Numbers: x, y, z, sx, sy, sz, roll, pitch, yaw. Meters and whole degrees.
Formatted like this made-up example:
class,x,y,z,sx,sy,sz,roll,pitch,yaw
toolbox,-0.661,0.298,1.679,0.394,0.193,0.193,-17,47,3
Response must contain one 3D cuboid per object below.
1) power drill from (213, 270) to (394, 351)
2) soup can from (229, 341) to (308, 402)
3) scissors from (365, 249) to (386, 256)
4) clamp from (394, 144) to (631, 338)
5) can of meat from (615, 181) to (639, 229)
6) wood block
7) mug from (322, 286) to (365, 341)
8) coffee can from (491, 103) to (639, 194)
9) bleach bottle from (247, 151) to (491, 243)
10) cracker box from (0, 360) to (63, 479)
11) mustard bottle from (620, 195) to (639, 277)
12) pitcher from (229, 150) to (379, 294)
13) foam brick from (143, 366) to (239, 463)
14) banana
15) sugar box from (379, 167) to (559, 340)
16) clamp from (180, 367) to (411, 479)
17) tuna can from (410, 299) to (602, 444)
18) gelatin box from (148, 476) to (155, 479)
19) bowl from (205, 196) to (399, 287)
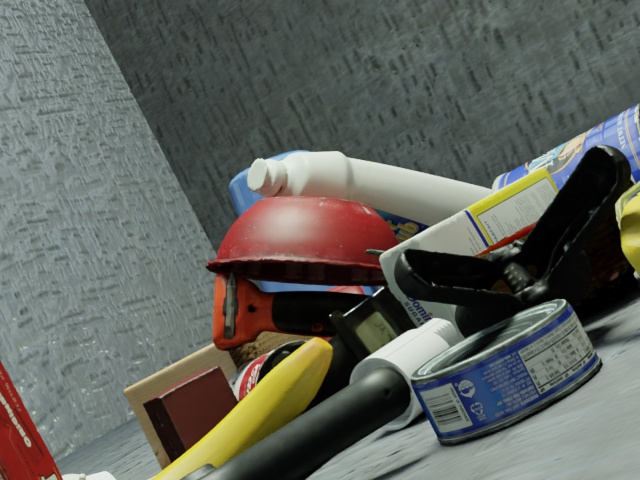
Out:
class,x,y,z,sx,sy,sz,roll,pitch,yaw
power drill,0.011,0.061,0.840,0.187,0.057,0.184,0,-11,-2
soup can,-0.026,0.112,0.767,0.068,0.068,0.102,-27,-3,-21
scissors,0.087,0.015,0.801,0.201,0.016,0.096,15,8,-35
clamp,0.095,0.022,0.553,0.120,0.039,0.171,-19,-30,-5
can of meat,0.228,-0.021,0.607,0.084,0.057,0.101,-26,0,36
wood block,-0.084,0.138,0.975,0.090,0.091,0.207,-26,-3,-38
mug,0.017,0.095,1.023,0.081,0.093,0.117,-23,29,-2
coffee can,0.229,-0.038,0.885,0.141,0.103,0.102,-29,-2,34
bleach bottle,0.044,-0.027,0.931,0.250,0.068,0.103,12,-29,-35
cracker box,-0.257,0.174,0.623,0.214,0.164,0.072,-28,0,8
mustard bottle,0.235,-0.032,0.482,0.192,0.058,0.096,-29,-2,28
pitcher,-0.005,0.020,1.227,0.149,0.243,0.145,-20,-6,-17
foam brick,-0.082,0.135,0.753,0.051,0.078,0.053,-26,-3,-23
banana,-0.067,0.132,0.623,0.197,0.037,0.070,-36,-20,-22
sugar box,0.122,0.019,0.746,0.175,0.093,0.048,-25,-4,-43
clamp,-0.054,0.135,0.553,0.210,0.036,0.164,-30,-10,-10
tuna can,0.086,0.061,0.504,0.086,0.034,0.086,-27,-2,-1
gelatin box,-0.110,0.175,0.695,0.073,0.030,0.089,-25,-3,-32
bowl,-0.005,0.001,0.818,0.162,0.055,0.162,4,-7,0
